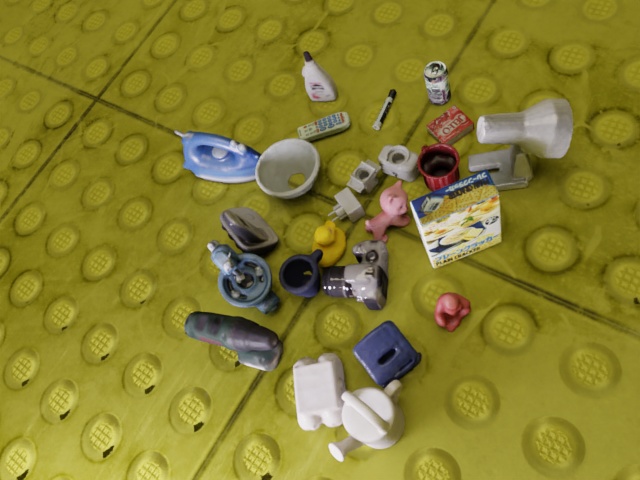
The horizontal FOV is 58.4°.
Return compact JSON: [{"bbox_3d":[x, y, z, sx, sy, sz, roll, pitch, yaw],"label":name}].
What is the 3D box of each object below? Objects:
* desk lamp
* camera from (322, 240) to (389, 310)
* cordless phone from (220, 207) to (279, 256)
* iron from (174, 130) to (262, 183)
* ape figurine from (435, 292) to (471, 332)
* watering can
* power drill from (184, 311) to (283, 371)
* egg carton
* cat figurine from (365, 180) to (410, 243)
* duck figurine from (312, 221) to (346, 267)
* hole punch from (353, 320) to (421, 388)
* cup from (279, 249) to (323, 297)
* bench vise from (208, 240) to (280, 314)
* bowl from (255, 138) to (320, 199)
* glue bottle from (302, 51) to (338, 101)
[{"bbox_3d":[0.411,-0.197,1.197,0.203,0.214,0.118,-8,63,15],"label":"desk lamp"},{"bbox_3d":[0.075,0.072,1.244,0.136,0.101,0.143,-1,65,18],"label":"camera"},{"bbox_3d":[-0.187,-0.043,1.337,0.094,0.185,0.147,-43,60,-5],"label":"cordless phone"},{"bbox_3d":[-0.247,-0.229,1.472,0.257,0.142,0.119,10,69,22],"label":"iron"},{"bbox_3d":[0.265,0.135,1.156,0.077,0.092,0.076,-16,61,11],"label":"ape figurine"},{"bbox_3d":[0.089,0.332,1.059,0.100,0.194,0.173,13,70,24],"label":"watering can"},{"bbox_3d":[-0.157,0.209,1.192,0.229,0.209,0.076,9,68,22],"label":"power drill"},{"bbox_3d":[0.001,0.309,1.172,0.107,0.069,0.150,-14,62,11],"label":"egg carton"},{"bbox_3d":[0.151,-0.067,1.276,0.128,0.118,0.067,-41,60,-4],"label":"cat figurine"},{"bbox_3d":[0.012,0.005,1.306,0.077,0.086,0.105,18,72,25],"label":"duck figurine"},{"bbox_3d":[0.136,0.230,1.153,0.108,0.091,0.101,-39,60,-3],"label":"hole punch"},{"bbox_3d":[-0.026,0.079,1.277,0.091,0.095,0.118,36,80,29],"label":"cup"},{"bbox_3d":[-0.200,0.069,1.267,0.206,0.220,0.121,22,74,26],"label":"bench vise"},{"bbox_3d":[-0.071,-0.165,1.422,0.167,0.075,0.167,-7,63,15],"label":"bowl"},{"bbox_3d":[-0.012,-0.423,1.469,0.078,0.173,0.037,0,65,19],"label":"glue bottle"}]
